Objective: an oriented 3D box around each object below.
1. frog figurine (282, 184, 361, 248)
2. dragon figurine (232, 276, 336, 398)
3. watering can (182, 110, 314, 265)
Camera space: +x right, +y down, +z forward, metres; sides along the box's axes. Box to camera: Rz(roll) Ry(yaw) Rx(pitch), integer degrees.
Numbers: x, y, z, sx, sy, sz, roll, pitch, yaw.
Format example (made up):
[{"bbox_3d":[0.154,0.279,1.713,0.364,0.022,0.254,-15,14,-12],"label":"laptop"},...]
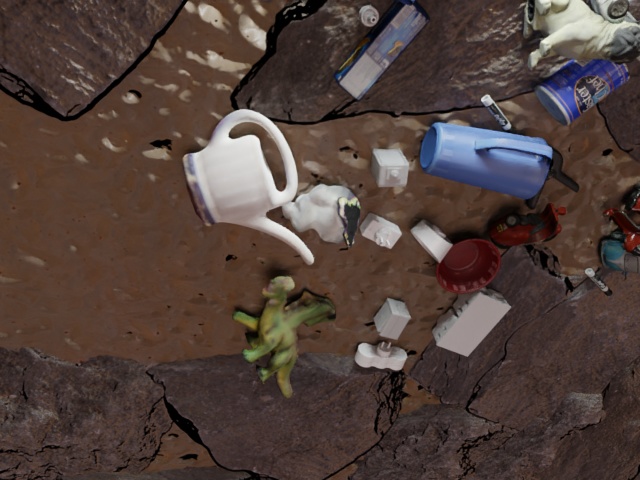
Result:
[{"bbox_3d":[0.003,-0.057,1.133,0.159,0.125,0.134,6,138,31],"label":"frog figurine"},{"bbox_3d":[-0.066,0.236,1.288,0.243,0.125,0.402,-28,130,-1],"label":"dragon figurine"},{"bbox_3d":[-0.148,-0.085,1.053,0.224,0.105,0.344,-16,102,1],"label":"watering can"}]
